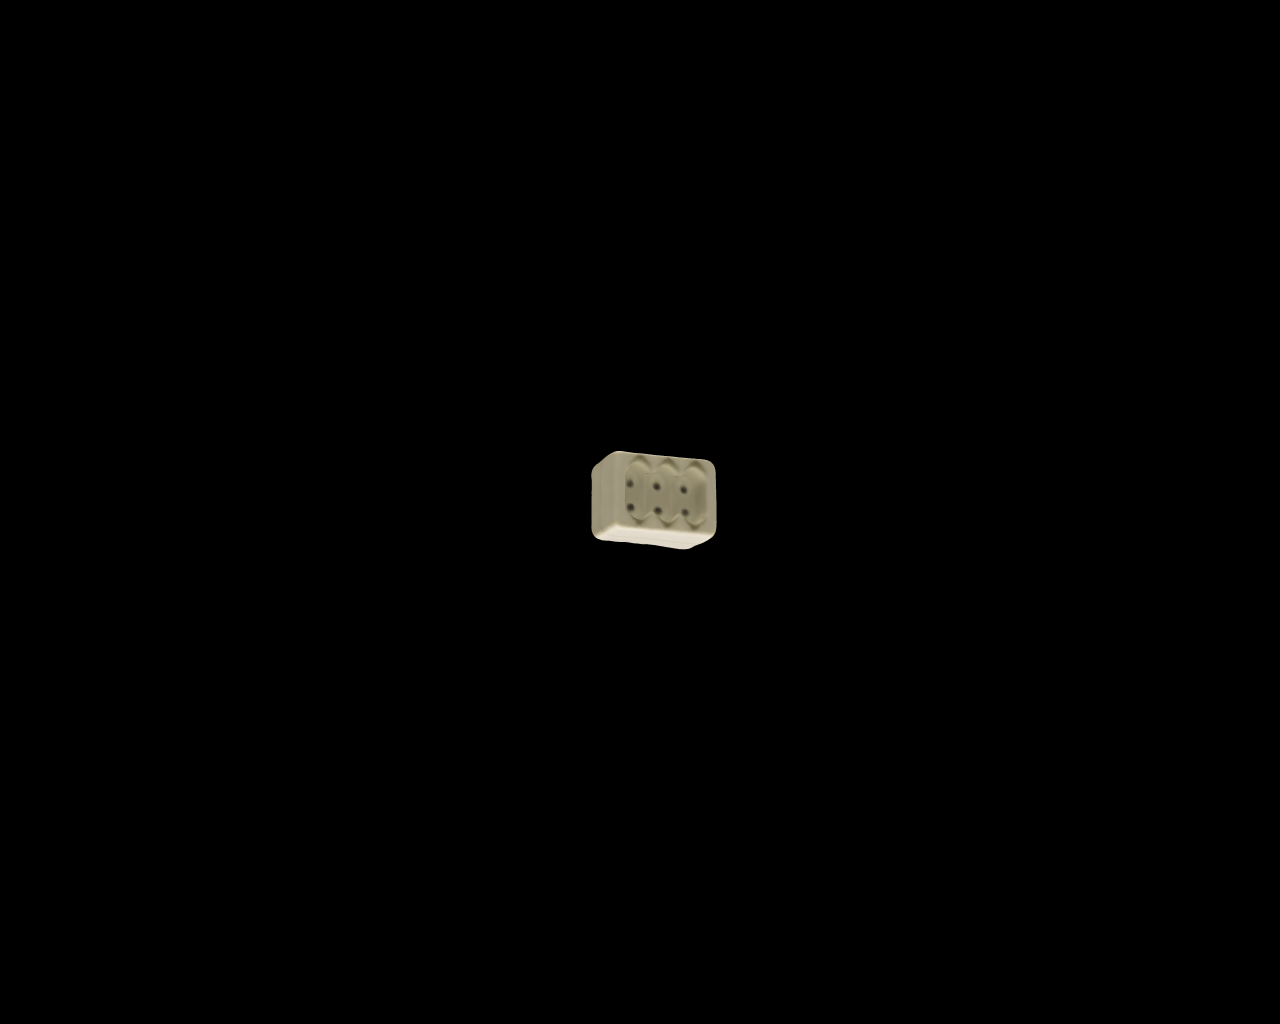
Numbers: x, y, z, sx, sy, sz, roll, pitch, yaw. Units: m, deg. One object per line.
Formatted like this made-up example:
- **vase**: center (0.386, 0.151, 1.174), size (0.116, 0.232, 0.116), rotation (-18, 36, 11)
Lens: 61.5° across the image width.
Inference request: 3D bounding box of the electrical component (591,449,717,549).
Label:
- **electrical component**: center (0.001, -0.003, 0.650), size (0.066, 0.047, 0.076), rotation (6, -15, -22)
